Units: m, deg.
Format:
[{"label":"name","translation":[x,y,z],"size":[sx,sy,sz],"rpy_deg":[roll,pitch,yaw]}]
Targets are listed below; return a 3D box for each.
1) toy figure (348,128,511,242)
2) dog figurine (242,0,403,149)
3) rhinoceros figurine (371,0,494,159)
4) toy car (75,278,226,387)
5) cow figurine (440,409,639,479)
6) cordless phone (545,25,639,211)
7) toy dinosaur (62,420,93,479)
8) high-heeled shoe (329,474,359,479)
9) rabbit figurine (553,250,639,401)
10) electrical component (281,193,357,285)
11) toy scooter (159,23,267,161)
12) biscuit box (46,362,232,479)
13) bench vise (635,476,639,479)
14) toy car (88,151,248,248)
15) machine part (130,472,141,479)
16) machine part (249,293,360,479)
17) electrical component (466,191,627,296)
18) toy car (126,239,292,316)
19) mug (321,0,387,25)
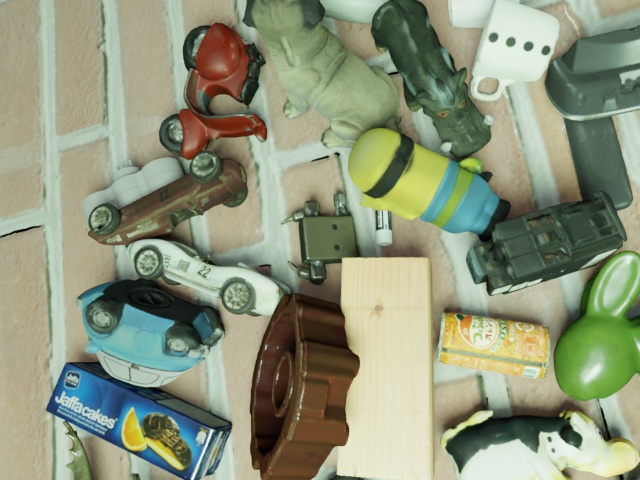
[{"label":"toy figure","translation":[0.117,-0.062,0.580],"size":[0.180,0.089,0.082],"rpy_deg":[27,66,5]},{"label":"dog figurine","translation":[0.014,-0.189,0.590],"size":[0.172,0.190,0.121],"rpy_deg":[21,82,14]},{"label":"rhinoceros figurine","translation":[0.128,-0.181,0.598],"size":[0.073,0.112,0.190],"rpy_deg":[-30,96,7]},{"label":"toy car","translation":[-0.197,0.113,0.617],"size":[0.162,0.109,0.102],"rpy_deg":[21,105,5]},{"label":"cow figurine","translation":[0.208,0.201,0.519],"size":[0.167,0.068,0.098],"rpy_deg":[-22,67,5]},{"label":"cordless phone","translation":[0.334,-0.127,0.574],"size":[0.147,0.088,0.184],"rpy_deg":[-11,86,7]},{"label":"toy dinosaur","translation":[-0.275,0.440,0.547],"size":[0.199,0.105,0.471],"rpy_deg":[6,73,17]},{"label":"high-heeled shoe","translation":[0.098,0.333,0.523],"size":[0.249,0.086,0.145],"rpy_deg":[23,51,0]},{"label":"rabbit figurine","translation":[0.301,0.090,0.494],"size":[0.170,0.121,0.159],"rpy_deg":[-10,69,7]},{"label":"electrical component","translation":[0.000,-0.001,0.625],"size":[0.078,0.045,0.102],"rpy_deg":[-7,76,-19]},{"label":"toy scooter","translation":[-0.117,-0.182,0.677],"size":[0.135,0.075,0.183],"rpy_deg":[14,83,15]},{"label":"biscuit box","translation":[-0.206,0.201,0.610],"size":[0.203,0.059,0.063],"rpy_deg":[18,81,16]},{"label":"bench vise","translation":[0.336,0.221,0.415],"size":[0.224,0.240,0.129],"rpy_deg":[-17,31,35]},{"label":"toy car","translation":[-0.180,-0.037,0.647],"size":[0.202,0.089,0.053],"rpy_deg":[-27,69,4]},{"label":"machine part","translation":[-0.156,0.361,0.552],"size":[0.079,0.079,0.243],"rpy_deg":[-26,73,5]},{"label":"machine part","translation":[-0.022,0.142,0.529],"size":[0.056,0.179,0.179],"rpy_deg":[13,78,-18]},{"label":"electrical component","translation":[0.216,0.010,0.536],"size":[0.134,0.114,0.058],"rpy_deg":[-18,71,6]},{"label":"toy car","translation":[-0.131,0.042,0.625],"size":[0.202,0.073,0.056],"rpy_deg":[19,84,16]},{"label":"mug","translation":[0.045,-0.325,0.679],"size":[0.107,0.080,0.109],"rpy_deg":[23,76,5]}]
